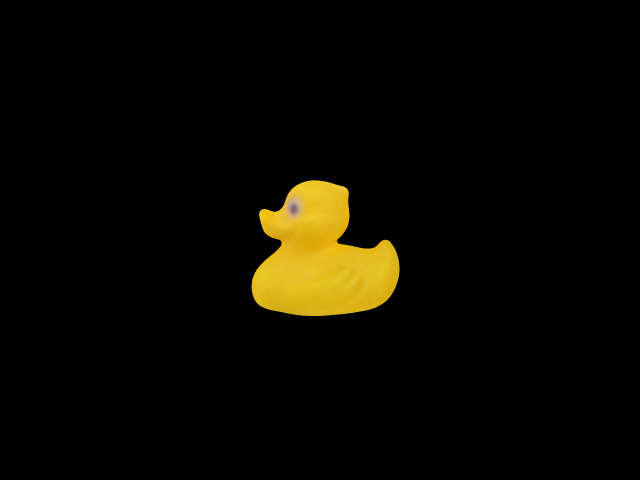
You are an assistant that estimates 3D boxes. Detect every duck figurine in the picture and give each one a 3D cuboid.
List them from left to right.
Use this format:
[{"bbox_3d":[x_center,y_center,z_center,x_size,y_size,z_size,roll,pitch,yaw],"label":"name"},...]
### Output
[{"bbox_3d":[0.004,0.001,0.400,0.104,0.086,0.077,0,15,0],"label":"duck figurine"}]
